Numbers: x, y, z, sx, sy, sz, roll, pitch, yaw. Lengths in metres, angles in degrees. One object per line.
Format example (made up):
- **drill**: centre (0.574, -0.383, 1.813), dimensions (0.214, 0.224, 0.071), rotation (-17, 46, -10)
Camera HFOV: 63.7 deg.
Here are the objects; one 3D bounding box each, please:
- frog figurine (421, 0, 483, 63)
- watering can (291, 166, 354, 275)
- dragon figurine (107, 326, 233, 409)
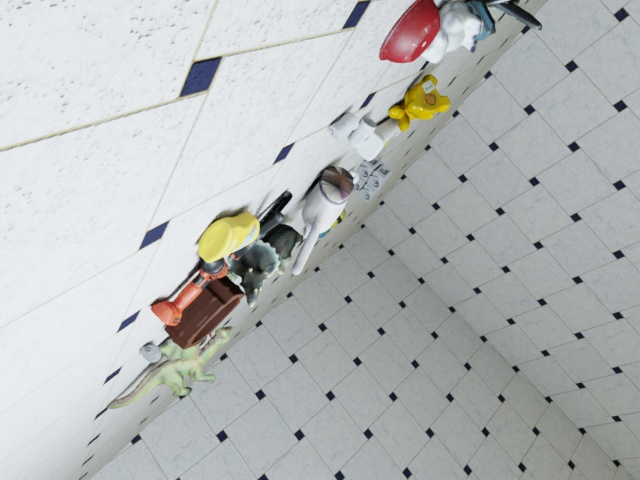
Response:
- **frog figurine**: centre (0.272, -0.464, 1.164), dimensions (0.159, 0.122, 0.137), rotation (-17, 2, -4)
- **watering can**: centre (0.004, -0.074, 1.473), dimensions (0.104, 0.356, 0.219), rotation (25, -48, -9)
- **dragon figurine**: centre (-0.445, 0.367, 1.551), dimensions (0.413, 0.237, 0.124), rotation (-20, 45, -27)
